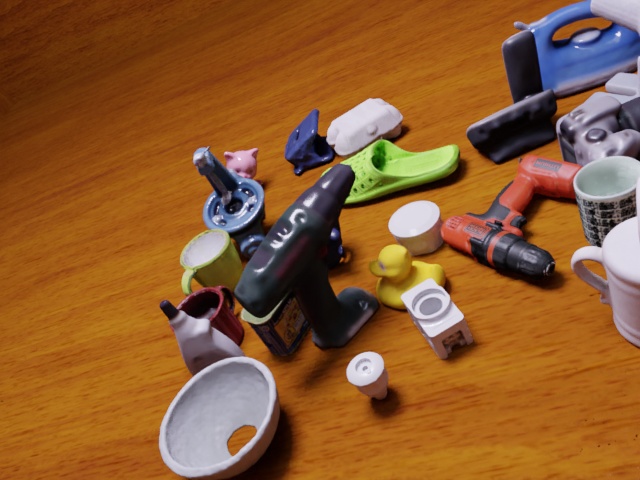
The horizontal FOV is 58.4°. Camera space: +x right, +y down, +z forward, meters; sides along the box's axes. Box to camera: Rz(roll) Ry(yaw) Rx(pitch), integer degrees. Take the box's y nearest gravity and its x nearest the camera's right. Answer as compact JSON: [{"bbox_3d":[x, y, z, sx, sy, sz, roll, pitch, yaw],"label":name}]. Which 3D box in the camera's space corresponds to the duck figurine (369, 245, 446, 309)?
[{"bbox_3d":[0.117,0.043,0.799,0.104,0.086,0.077,-10,40,26],"label":"duck figurine"}]

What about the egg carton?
[{"bbox_3d":[0.090,-0.223,1.158,0.150,0.070,0.107,-32,36,-4],"label":"egg carton"}]

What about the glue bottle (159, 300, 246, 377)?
[{"bbox_3d":[-0.171,0.143,0.805,0.078,0.174,0.037,-22,36,11],"label":"glue bottle"}]

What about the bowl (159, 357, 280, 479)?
[{"bbox_3d":[-0.116,0.239,0.734,0.167,0.075,0.167,-19,37,15],"label":"bowl"}]

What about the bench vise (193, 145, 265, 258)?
[{"bbox_3d":[-0.181,-0.088,1.052,0.121,0.220,0.206,-38,36,-11],"label":"bench vise"}]

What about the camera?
[{"bbox_3d":[0.423,-0.151,0.809,0.136,0.101,0.143,-25,36,7],"label":"camera"}]

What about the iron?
[{"bbox_3d":[0.466,-0.354,0.991,0.257,0.142,0.118,-16,38,19],"label":"iron"}]

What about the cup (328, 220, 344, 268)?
[{"bbox_3d":[0.008,0.003,0.917,0.092,0.095,0.117,-43,37,-17],"label":"cup"}]

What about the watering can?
[{"bbox_3d":[0.349,0.016,0.576,0.172,0.195,0.101,-17,38,18],"label":"watering can"}]

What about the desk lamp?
[{"bbox_3d":[0.477,-0.276,0.825,0.118,0.214,0.202,-39,36,-13],"label":"desk lamp"}]

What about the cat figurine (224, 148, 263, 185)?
[{"bbox_3d":[-0.177,-0.140,1.201,0.127,0.118,0.067,-15,38,19],"label":"cat figurine"}]

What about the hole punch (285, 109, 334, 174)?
[{"bbox_3d":[-0.031,-0.208,1.205,0.101,0.091,0.108,-18,37,16],"label":"hole punch"}]

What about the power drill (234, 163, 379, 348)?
[{"bbox_3d":[-0.001,0.039,0.782,0.230,0.209,0.075,-45,38,-20],"label":"power drill"}]

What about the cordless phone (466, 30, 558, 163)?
[{"bbox_3d":[0.298,-0.234,0.925,0.147,0.185,0.094,-26,36,5],"label":"cordless phone"}]
